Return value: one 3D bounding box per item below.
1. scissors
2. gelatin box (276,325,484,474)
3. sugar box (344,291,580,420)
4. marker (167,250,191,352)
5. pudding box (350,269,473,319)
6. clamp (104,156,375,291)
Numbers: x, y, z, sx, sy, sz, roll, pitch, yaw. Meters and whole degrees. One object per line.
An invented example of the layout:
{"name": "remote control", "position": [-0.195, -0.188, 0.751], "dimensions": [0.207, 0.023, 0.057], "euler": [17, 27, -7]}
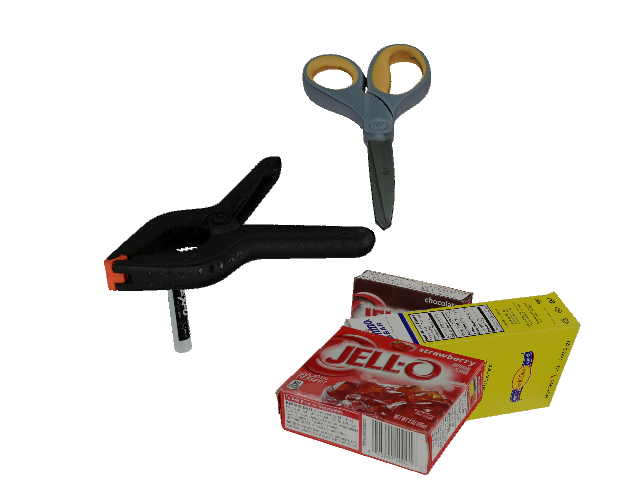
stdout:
{"name": "scissors", "position": [0.019, -0.074, 0.678], "dimensions": [0.096, 0.016, 0.201], "euler": [7, 39, 14]}
{"name": "gelatin box", "position": [0.033, 0.081, 0.569], "dimensions": [0.089, 0.030, 0.073], "euler": [13, 30, 28]}
{"name": "sugar box", "position": [0.099, 0.094, 0.800], "dimensions": [0.176, 0.093, 0.048], "euler": [-8, 40, -21]}
{"name": "marker", "position": [-0.151, 0.063, 1.122], "dimensions": [0.020, 0.121, 0.020], "euler": [-2, 27, 1]}
{"name": "pudding box", "position": [0.084, 0.084, 1.018], "dimensions": [0.114, 0.090, 0.039], "euler": [10, 19, 21]}
{"name": "clamp", "position": [-0.082, -0.009, 0.887], "dimensions": [0.209, 0.036, 0.165], "euler": [-16, 35, -19]}
